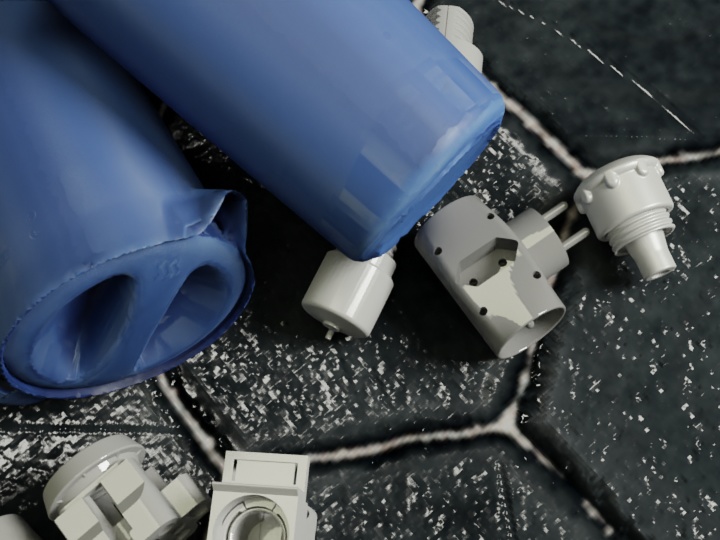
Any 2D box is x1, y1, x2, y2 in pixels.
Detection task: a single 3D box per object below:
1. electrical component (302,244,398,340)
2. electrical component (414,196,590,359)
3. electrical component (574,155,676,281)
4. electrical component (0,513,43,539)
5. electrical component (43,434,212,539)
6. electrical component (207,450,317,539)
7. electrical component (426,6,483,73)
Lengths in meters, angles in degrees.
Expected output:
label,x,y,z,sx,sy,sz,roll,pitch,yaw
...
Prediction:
label,x,y,z,sx,sy,sz,roll,pitch,yaw
electrical component,0.000,0.000,0.577,0.040,0.040,0.078,22,75,17
electrical component,0.082,-0.006,0.564,0.079,0.043,0.077,-34,68,-4
electrical component,0.144,-0.025,0.561,0.048,0.048,0.062,-22,74,1
electrical component,-0.181,0.178,0.539,0.079,0.043,0.077,-42,69,-8
electrical component,-0.123,0.121,0.543,0.078,0.058,0.057,-41,71,-6
electrical component,-0.046,0.132,0.523,0.042,0.063,0.081,2,70,11
electrical component,0.047,-0.112,0.610,0.043,0.043,0.081,4,70,11
